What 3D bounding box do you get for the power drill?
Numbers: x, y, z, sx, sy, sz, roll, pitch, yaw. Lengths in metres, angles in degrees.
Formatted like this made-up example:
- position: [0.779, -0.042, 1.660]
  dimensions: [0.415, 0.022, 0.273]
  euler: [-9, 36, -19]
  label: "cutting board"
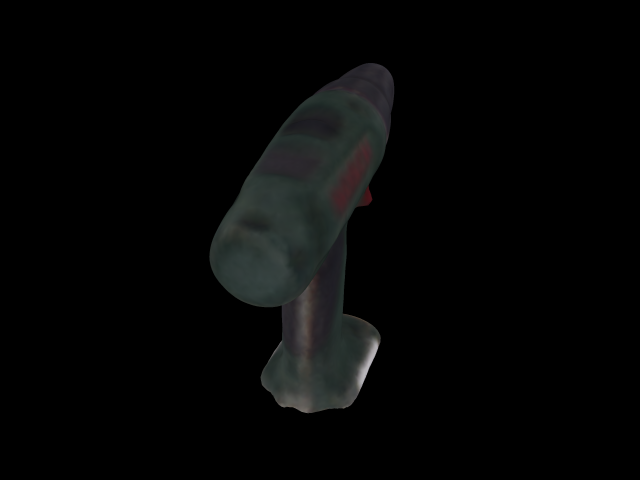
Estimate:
- position: [0.004, 0.001, 0.400]
  dimensions: [0.075, 0.208, 0.230]
  euler: [9, 30, 17]
  label: "power drill"
